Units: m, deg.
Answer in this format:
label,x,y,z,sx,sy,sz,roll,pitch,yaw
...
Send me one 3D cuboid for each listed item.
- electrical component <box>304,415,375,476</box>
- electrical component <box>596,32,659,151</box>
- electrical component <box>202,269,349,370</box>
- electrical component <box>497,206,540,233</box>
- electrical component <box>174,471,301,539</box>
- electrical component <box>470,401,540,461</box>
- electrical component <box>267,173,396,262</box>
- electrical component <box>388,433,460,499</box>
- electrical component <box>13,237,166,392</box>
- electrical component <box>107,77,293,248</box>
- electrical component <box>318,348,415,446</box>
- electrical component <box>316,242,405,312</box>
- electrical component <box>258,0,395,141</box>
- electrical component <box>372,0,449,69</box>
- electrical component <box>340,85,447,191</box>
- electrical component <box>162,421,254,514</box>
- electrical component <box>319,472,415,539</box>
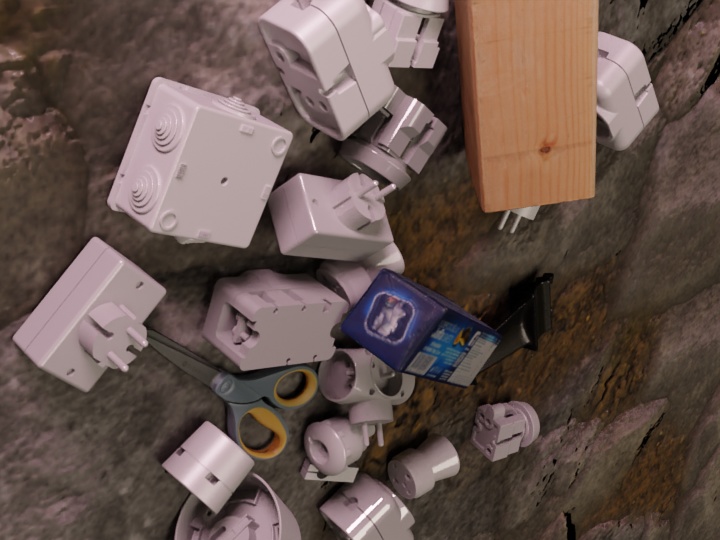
label,x,y,z,sx,sy,sz,roll,pitch,yaw
electrical component,-0.013,0.144,0.918,0.062,0.048,0.048,-20,129,-45
electrical component,0.217,-0.152,0.944,0.059,0.054,0.095,-49,140,-9
electrical component,-0.063,0.034,0.781,0.089,0.056,0.050,-3,118,-45
electrical component,0.143,-0.069,0.931,0.077,0.044,0.079,12,106,-49
electrical component,-0.096,0.211,0.837,0.099,0.099,0.064,-49,146,-9
electrical component,0.149,0.160,1.094,0.055,0.048,0.066,-11,123,-32
electrical component,-0.008,-0.044,0.763,0.076,0.047,0.083,-30,157,37
electrical component,0.060,0.186,1.021,0.055,0.045,0.045,-24,131,-33
electrical component,-0.158,0.036,0.669,0.083,0.076,0.047,-52,141,-5
electrical component,-0.099,-0.064,0.683,0.100,0.048,0.099,10,108,-49
electrical component,0.008,0.107,0.895,0.077,0.044,0.079,11,68,-49
electrical component,0.000,0.000,0.832,0.055,0.045,0.045,-37,137,-22
electrical component,-0.017,-0.142,0.710,0.059,0.054,0.095,-43,139,-16
electrical component,0.033,-0.174,0.748,0.066,0.048,0.055,-8,129,-42
electrical component,0.021,-0.095,0.780,0.057,0.058,0.078,-58,141,-2
electrical component,-0.113,0.147,0.810,0.047,0.055,0.055,-49,140,-15
electrical component,0.010,0.233,0.994,0.059,0.054,0.095,-42,139,-17
